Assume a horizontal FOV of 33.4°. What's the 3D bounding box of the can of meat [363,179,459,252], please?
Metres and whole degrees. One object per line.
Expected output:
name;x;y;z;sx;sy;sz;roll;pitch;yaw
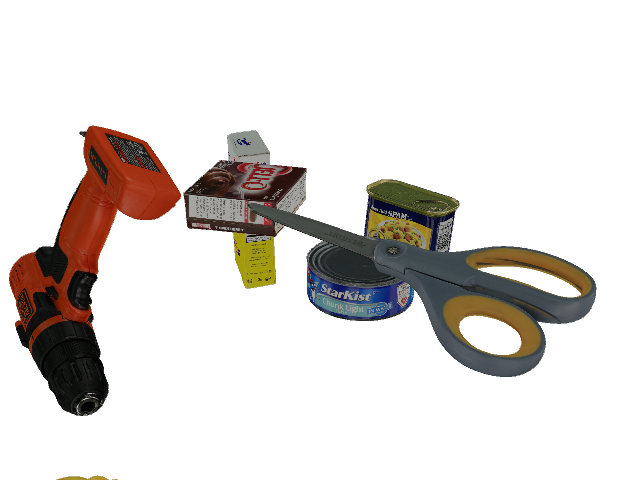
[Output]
can of meat;0.097;-0.012;1.183;0.102;0.084;0.057;20;26;29

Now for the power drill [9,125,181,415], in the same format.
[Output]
power drill;-0.180;0.019;0.839;0.057;0.188;0.185;15;24;-40

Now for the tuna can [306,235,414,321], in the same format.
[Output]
tuna can;0.031;0.029;0.834;0.086;0.034;0.086;1;25;-1

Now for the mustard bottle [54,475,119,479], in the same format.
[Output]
mustard bottle;-0.222;0.235;0.850;0.096;0.058;0.191;8;15;28

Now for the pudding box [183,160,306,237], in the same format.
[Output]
pudding box;-0.069;-0.042;1.010;0.090;0.039;0.113;5;23;12

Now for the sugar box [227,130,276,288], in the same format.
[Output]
sugar box;-0.086;-0.039;1.326;0.048;0.176;0.093;-9;24;-11

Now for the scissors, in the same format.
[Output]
scissors;0.041;0.023;0.563;0.202;0.016;0.096;9;41;15
